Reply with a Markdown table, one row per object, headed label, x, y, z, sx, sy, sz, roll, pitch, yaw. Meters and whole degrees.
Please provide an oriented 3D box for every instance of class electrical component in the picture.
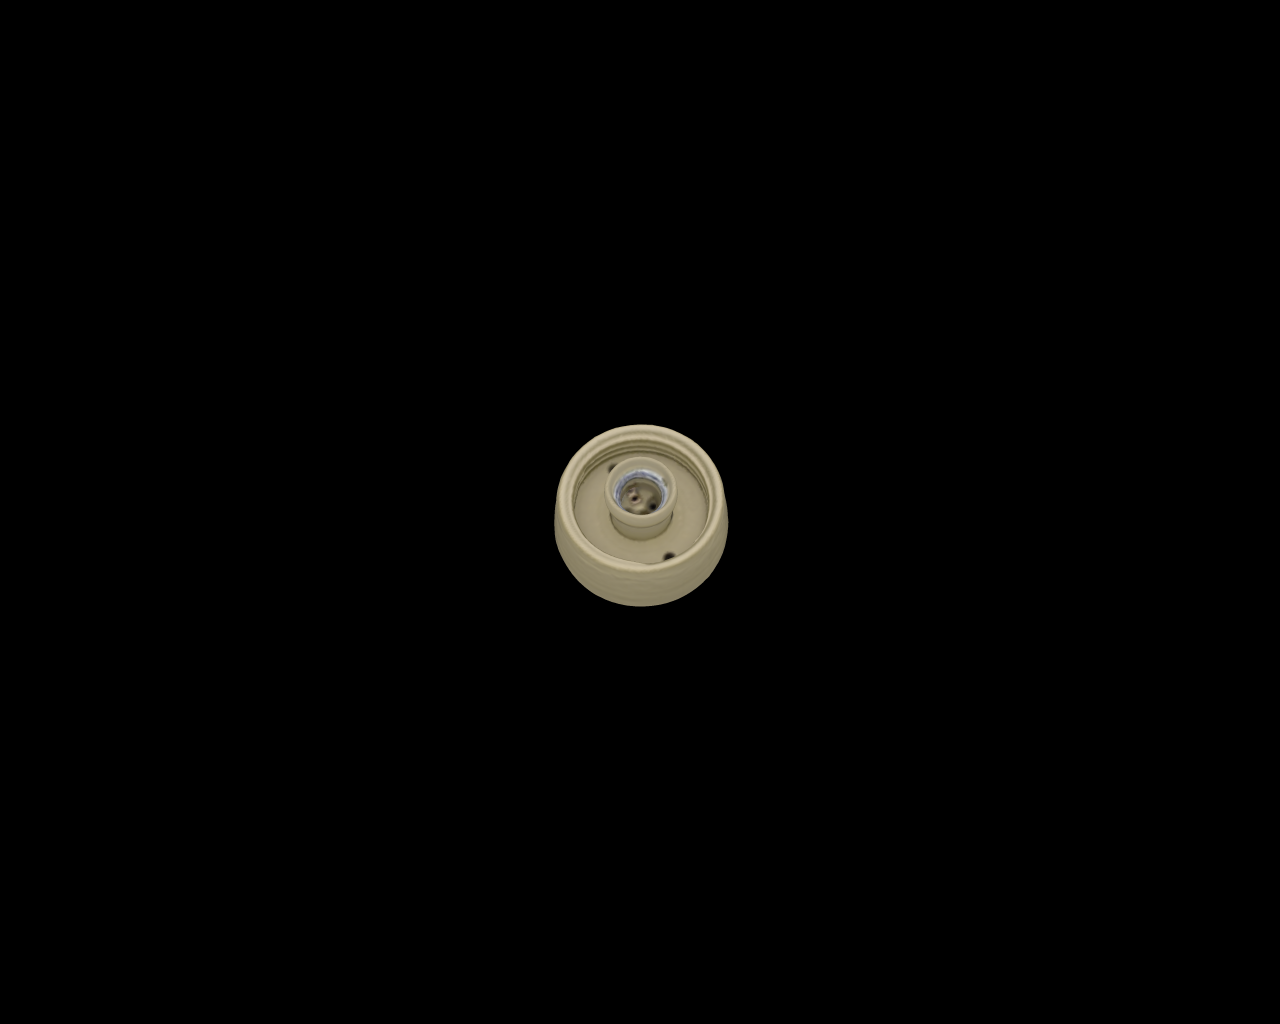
| label | x | y | z | sx | sy | sz | roll | pitch | yaw |
| --- | --- | --- | --- | --- | --- | --- | --- | --- | --- |
| electrical component | 0.001 | -0.003 | 0.650 | 0.108 | 0.108 | 0.060 | 0 | -25 | 0 |
